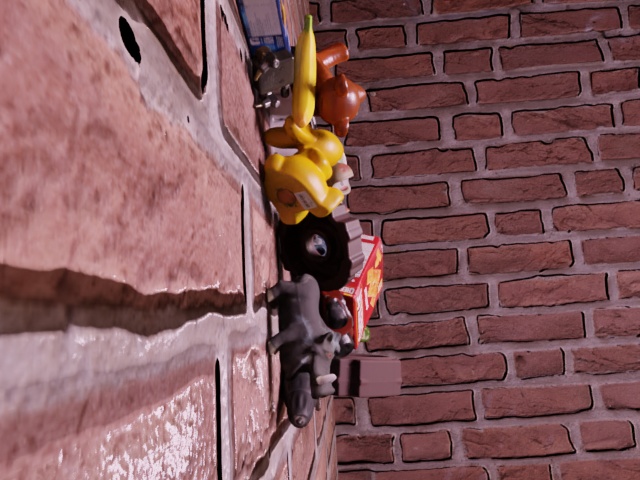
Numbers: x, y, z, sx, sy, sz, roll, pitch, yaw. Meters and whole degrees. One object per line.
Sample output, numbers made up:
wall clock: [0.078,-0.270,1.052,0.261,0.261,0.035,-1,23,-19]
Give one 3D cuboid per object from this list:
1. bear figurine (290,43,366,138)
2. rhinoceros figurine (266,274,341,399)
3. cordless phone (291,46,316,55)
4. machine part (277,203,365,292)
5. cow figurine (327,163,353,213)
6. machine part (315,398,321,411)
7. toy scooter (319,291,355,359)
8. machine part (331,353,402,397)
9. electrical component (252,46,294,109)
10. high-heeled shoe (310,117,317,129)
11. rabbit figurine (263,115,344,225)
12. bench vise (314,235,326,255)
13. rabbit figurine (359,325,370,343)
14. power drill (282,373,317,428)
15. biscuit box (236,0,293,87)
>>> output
bear figurine: [0.030,-0.266,0.945,0.196,0.132,0.120,40,-36,50]
rhinoceros figurine: [-0.024,0.148,0.827,0.073,0.112,0.190,85,-6,-69]
cordless phone: [-0.054,-0.359,1.272,0.146,0.089,0.184,-78,168,-81]
machine part: [0.002,0.009,0.990,0.056,0.180,0.179,-20,110,-51]
cow figurine: [-0.006,-0.088,1.056,0.127,0.195,0.085,54,42,0]
machine part: [-0.020,0.237,1.130,0.079,0.079,0.243,81,4,-59]
toy scooter: [0.016,0.146,1.066,0.183,0.075,0.135,84,-19,-50]
machine part: [0.068,0.302,1.223,0.202,0.201,0.087,-6,-104,49]
electrical component: [-0.073,-0.247,0.823,0.045,0.078,0.102,58,-26,28]
high-heeled shoe: [-0.057,-0.247,1.173,0.145,0.086,0.248,40,48,-66]
rabbit figurine: [-0.027,-0.132,0.918,0.162,0.122,0.173,49,53,-17]
bench vise: [-0.013,-0.003,1.233,0.224,0.129,0.240,-95,-177,-54]
rabbit figurine: [0.013,0.196,1.322,0.159,0.170,0.121,-28,-127,44]
power drill: [-0.032,0.183,0.933,0.232,0.086,0.207,-84,166,-83]
biscuit box: [-0.081,-0.320,0.830,0.202,0.059,0.063,80,7,-67]
